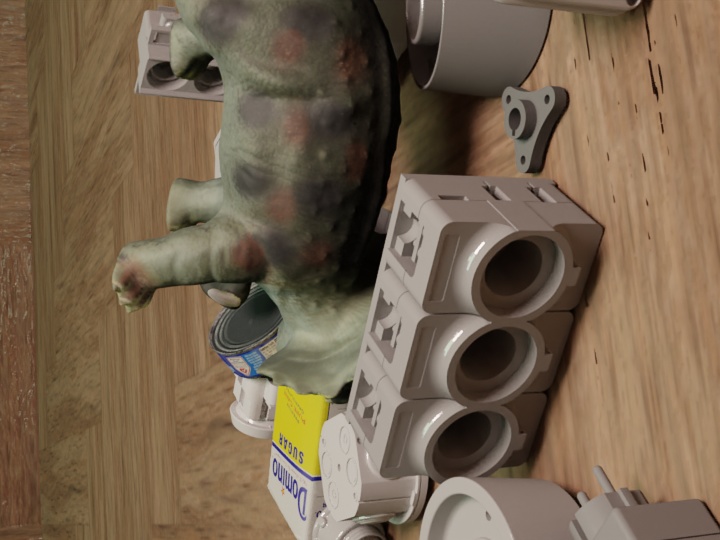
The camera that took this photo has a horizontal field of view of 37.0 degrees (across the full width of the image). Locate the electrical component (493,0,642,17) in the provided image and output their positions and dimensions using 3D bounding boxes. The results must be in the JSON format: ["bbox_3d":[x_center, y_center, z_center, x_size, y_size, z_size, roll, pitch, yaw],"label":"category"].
[{"bbox_3d":[0.093,-0.177,0.487,0.057,0.078,0.113,-136,50,-62],"label":"electrical component"}]

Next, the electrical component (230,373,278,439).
[{"bbox_3d":[-0.078,0.105,0.905,0.078,0.058,0.057,-134,51,-58],"label":"electrical component"}]

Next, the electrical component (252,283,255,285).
[{"bbox_3d":[-0.079,-0.004,0.922,0.081,0.043,0.043,127,137,-54],"label":"electrical component"}]

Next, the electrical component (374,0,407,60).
[{"bbox_3d":[-0.011,-0.168,0.699,0.099,0.100,0.048,120,155,-49],"label":"electrical component"}]

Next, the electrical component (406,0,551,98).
[{"bbox_3d":[0.061,-0.147,0.607,0.099,0.064,0.099,179,90,-80],"label":"electrical component"}]

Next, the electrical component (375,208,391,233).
[{"bbox_3d":[0.000,0.000,0.743,0.043,0.043,0.081,-121,38,-49],"label":"electrical component"}]

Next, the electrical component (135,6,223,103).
[{"bbox_3d":[-0.130,-0.186,0.940,0.078,0.121,0.063,121,144,-50],"label":"electrical component"}]

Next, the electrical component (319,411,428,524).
[{"bbox_3d":[0.009,0.129,0.715,0.080,0.051,0.080,180,90,-66],"label":"electrical component"}]

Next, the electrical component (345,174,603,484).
[{"bbox_3d":[0.057,0.032,0.557,0.061,0.089,0.150,-126,42,-53],"label":"electrical component"}]

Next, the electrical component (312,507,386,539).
[{"bbox_3d":[-0.001,0.191,0.748,0.062,0.048,0.048,36,123,54],"label":"electrical component"}]

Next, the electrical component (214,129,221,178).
[{"bbox_3d":[-0.095,-0.096,0.936,0.061,0.061,0.096,135,130,-58],"label":"electrical component"}]

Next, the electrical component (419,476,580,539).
[{"bbox_3d":[0.080,0.156,0.541,0.108,0.060,0.108,180,90,-66],"label":"electrical component"}]

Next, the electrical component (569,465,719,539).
[{"bbox_3d":[0.117,0.122,0.472,0.076,0.047,0.065,-115,34,-44],"label":"electrical component"}]
